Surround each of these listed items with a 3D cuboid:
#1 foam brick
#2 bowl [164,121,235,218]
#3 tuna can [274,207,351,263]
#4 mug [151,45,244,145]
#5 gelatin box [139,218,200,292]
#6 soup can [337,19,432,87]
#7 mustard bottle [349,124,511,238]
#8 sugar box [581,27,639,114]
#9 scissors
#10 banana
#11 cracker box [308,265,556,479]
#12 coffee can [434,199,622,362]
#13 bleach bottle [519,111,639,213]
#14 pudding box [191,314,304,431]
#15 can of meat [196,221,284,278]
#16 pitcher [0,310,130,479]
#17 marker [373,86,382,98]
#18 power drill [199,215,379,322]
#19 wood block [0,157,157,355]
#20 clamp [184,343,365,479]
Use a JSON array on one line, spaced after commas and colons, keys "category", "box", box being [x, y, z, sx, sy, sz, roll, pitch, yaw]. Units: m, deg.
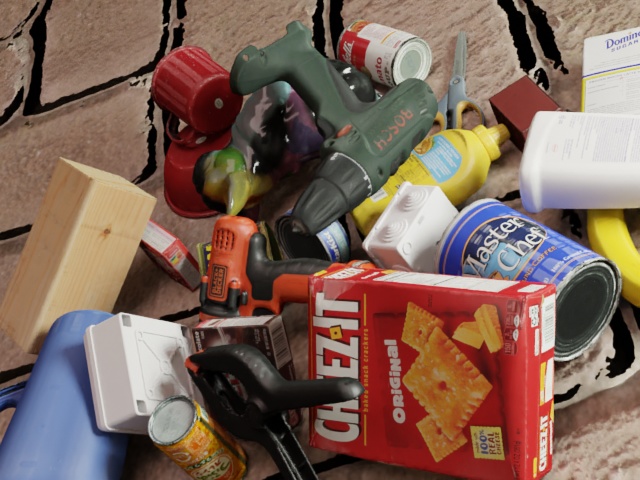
[{"category": "foam brick", "box": [0.227, -0.130, 1.148, 0.051, 0.053, 0.078, -32, 43, 1]}, {"category": "bowl", "box": [-0.138, -0.106, 1.339, 0.162, 0.055, 0.162, -16, 45, 17]}, {"category": "tuna can", "box": [-0.007, 0.001, 1.141, 0.033, 0.086, 0.086, -38, 40, -29]}, {"category": "mug", "box": [-0.153, -0.171, 1.309, 0.082, 0.093, 0.117, 39, 105, 41]}, {"category": "gelatin box", "box": [-0.180, 0.014, 1.242, 0.030, 0.073, 0.089, -46, 45, -14]}, {"category": "soup can", "box": [0.079, -0.228, 1.312, 0.068, 0.068, 0.102, -47, 45, -15]}, {"category": "mustard bottle", "box": [0.120, -0.067, 1.150, 0.191, 0.058, 0.096, -33, 37, 1]}, {"category": "sugar box", "box": [0.322, -0.148, 1.115, 0.093, 0.048, 0.176, -8, 45, 27]}, {"category": "scissors", "box": [0.145, -0.172, 1.261, 0.096, 0.016, 0.202, -21, 44, 13]}, {"category": "banana", "box": [0.291, 0.012, 0.992, 0.069, 0.037, 0.198, -34, 39, 5]}, {"category": "cracker box", "box": [0.093, 0.114, 0.930, 0.214, 0.072, 0.164, 4, 98, 32]}, {"category": "coffee can", "box": [0.189, 0.034, 0.985, 0.102, 0.102, 0.140, -44, 44, -12]}, {"category": "bleach bottle", "box": [0.319, -0.069, 0.989, 0.251, 0.068, 0.102, 5, 53, 23]}, {"category": "pudding box", "box": [-0.070, 0.132, 1.047, 0.090, 0.113, 0.039, -5, 10, 28]}, {"category": "can of meat", "box": [-0.084, 0.035, 1.181, 0.084, 0.057, 0.102, -22, 45, 8]}, {"category": "pitcher", "box": [-0.265, 0.192, 1.089, 0.145, 0.149, 0.242, -29, 36, 32]}, {"category": "marker", "box": [0.076, -0.161, 1.289, 0.020, 0.020, 0.121, -34, 43, -1]}, {"category": "power drill", "box": [-0.037, 0.077, 1.077, 0.188, 0.057, 0.184, 9, 97, 23]}, {"category": "wood block", "box": [-0.278, 0.024, 1.215, 0.090, 0.090, 0.206, 29, 98, 44]}, {"category": "clamp", "box": [-0.043, 0.147, 0.964, 0.210, 0.165, 0.036, 36, 37, 31]}]
